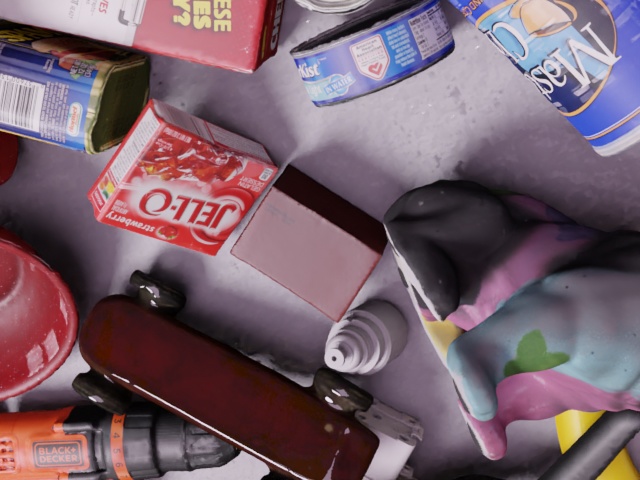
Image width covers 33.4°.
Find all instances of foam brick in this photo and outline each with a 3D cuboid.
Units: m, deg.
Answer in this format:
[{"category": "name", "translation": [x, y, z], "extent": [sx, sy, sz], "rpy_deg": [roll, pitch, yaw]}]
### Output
[{"category": "foam brick", "translation": [-0.004, 0.001, 0.637], "extent": [0.078, 0.051, 0.053], "rpy_deg": [34, 110, -1]}]

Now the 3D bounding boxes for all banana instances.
[{"category": "banana", "translation": [0.194, 0.148, 0.655], "extent": [0.070, 0.037, 0.198], "rpy_deg": [-41, 97, 7]}]

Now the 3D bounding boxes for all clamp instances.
[{"category": "clamp", "translation": [0.140, 0.190, 0.651], "extent": [0.210, 0.036, 0.164], "rpy_deg": [-25, 99, 34]}]

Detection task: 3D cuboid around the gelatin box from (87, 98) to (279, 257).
[{"category": "gelatin box", "translation": [-0.079, -0.034, 0.628], "extent": [0.089, 0.030, 0.073], "rpy_deg": [20, 117, -41]}]

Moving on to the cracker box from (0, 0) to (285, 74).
[{"category": "cracker box", "translation": [-0.119, -0.196, 0.586], "extent": [0.214, 0.072, 0.164], "rpy_deg": [13, 111, 6]}]

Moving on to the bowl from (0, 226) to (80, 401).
[{"category": "bowl", "translation": [-0.234, 0.036, 0.674], "extent": [0.162, 0.055, 0.162], "rpy_deg": [-6, 133, -7]}]

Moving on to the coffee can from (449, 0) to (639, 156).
[{"category": "coffee can", "translation": [0.132, -0.127, 0.539], "extent": [0.140, 0.102, 0.103], "rpy_deg": [44, 111, -5]}]

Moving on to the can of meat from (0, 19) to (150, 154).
[{"category": "can of meat", "translation": [-0.151, -0.088, 0.612], "extent": [0.084, 0.102, 0.057], "rpy_deg": [15, 106, 4]}]

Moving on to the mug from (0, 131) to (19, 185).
[{"category": "mug", "translation": [-0.238, -0.076, 0.648], "extent": [0.081, 0.093, 0.117], "rpy_deg": [-12, 75, 10]}]

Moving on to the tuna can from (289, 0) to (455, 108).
[{"category": "tuna can", "translation": [0.029, -0.103, 0.578], "extent": [0.086, 0.086, 0.034], "rpy_deg": [-19, 105, 17]}]

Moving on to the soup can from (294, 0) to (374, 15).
[{"category": "soup can", "translation": [0.015, -0.156, 0.554], "extent": [0.068, 0.102, 0.068], "rpy_deg": [4, 109, 11]}]

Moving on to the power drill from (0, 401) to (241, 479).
[{"category": "power drill", "translation": [-0.134, 0.200, 0.714], "extent": [0.184, 0.057, 0.188], "rpy_deg": [-4, 94, 10]}]
